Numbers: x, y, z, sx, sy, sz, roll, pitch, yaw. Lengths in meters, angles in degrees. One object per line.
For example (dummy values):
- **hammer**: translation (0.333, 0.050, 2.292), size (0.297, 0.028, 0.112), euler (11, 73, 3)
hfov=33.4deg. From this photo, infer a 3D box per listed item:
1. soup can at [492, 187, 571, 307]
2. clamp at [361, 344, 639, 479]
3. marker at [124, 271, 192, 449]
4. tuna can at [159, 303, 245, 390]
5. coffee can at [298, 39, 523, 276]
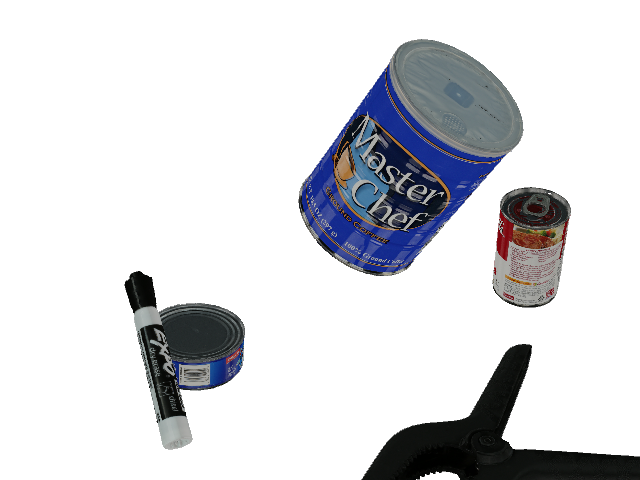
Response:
- **soup can**: translation (0.209, 0.008, 1.061), size (0.068, 0.102, 0.068), euler (-1, 37, 0)
- **clamp**: translation (0.106, 0.136, 0.693), size (0.209, 0.036, 0.165), euler (-13, 31, -19)
- **marker**: translation (-0.105, 0.074, 0.686), size (0.020, 0.121, 0.020), euler (-15, -26, -8)
- **tuna can**: translation (-0.108, 0.091, 0.915), size (0.086, 0.034, 0.086), euler (3, 30, -2)
- **coffee can**: translation (0.061, -0.056, 0.757), size (0.102, 0.103, 0.140), euler (0, -37, -35)
